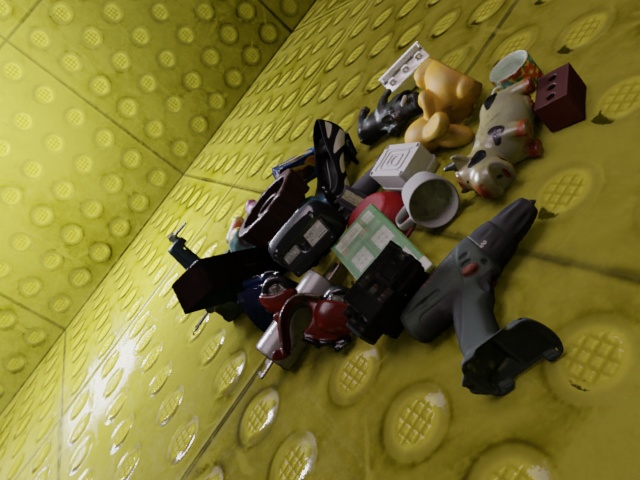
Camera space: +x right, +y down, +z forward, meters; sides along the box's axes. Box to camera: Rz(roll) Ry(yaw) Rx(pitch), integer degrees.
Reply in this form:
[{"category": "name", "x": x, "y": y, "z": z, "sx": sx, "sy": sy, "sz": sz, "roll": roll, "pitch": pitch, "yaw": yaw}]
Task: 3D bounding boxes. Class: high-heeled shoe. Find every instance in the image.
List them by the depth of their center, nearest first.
[{"category": "high-heeled shoe", "x": 0.001, "y": -0.149, "z": 1.198, "sx": 0.086, "sy": 0.145, "sz": 0.249, "roll": -13, "pitch": 43, "yaw": 55}]

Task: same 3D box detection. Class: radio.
[{"category": "radio", "x": -0.188, "y": 0.080, "z": 1.138, "sx": 0.131, "sy": 0.073, "sz": 0.229, "roll": -37, "pitch": -17, "yaw": 36}]

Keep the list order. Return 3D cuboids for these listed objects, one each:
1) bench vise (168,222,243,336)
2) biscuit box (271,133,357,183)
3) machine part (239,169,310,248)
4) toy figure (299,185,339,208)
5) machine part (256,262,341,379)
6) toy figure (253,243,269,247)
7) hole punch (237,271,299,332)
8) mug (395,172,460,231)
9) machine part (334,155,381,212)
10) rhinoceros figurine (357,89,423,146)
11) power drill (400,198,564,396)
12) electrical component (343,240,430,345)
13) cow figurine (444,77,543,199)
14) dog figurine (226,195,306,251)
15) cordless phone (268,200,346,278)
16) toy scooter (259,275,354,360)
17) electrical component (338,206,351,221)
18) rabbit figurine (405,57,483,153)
[{"category": "bench vise", "x": -0.270, "y": 0.079, "z": 1.261, "sx": 0.129, "sy": 0.240, "sz": 0.224, "roll": -41, "pitch": 10, "yaw": 30}, {"category": "biscuit box", "x": -0.012, "y": -0.187, "z": 1.284, "sx": 0.203, "sy": 0.062, "sz": 0.059, "roll": -32, "pitch": 21, "yaw": -17}, {"category": "machine part", "x": -0.097, "y": -0.064, "z": 1.122, "sx": 0.179, "sy": 0.056, "sz": 0.179, "roll": -45, "pitch": 18, "yaw": 19}, {"category": "toy figure", "x": -0.030, "y": -0.029, "z": 1.131, "sx": 0.180, "sy": 0.089, "sz": 0.082, "roll": -42, "pitch": -7, "yaw": 13}, {"category": "machine part", "x": -0.036, "y": 0.140, "z": 0.949, "sx": 0.243, "sy": 0.079, "sz": 0.079, "roll": -54, "pitch": 25, "yaw": -8}, {"category": "toy figure", "x": -0.100, "y": 0.007, "z": 1.235, "sx": 0.154, "sy": 0.064, "sz": 0.058, "roll": -27, "pitch": 8, "yaw": 30}, {"category": "hole punch", "x": -0.092, "y": 0.124, "z": 1.033, "sx": 0.142, "sy": 0.115, "sz": 0.092, "roll": -20, "pitch": 48, "yaw": 49}, {"category": "mug", "x": 0.169, "y": -0.063, "z": 0.890, "sx": 0.109, "sy": 0.081, "sz": 0.107, "roll": -51, "pitch": 13, "yaw": 15}, {"category": "machine part", "x": 0.095, "y": -0.110, "z": 1.088, "sx": 0.084, "sy": 0.039, "sz": 0.139, "roll": 26, "pitch": 69, "yaw": 30}, {"category": "rhinoceros figurine", "x": 0.155, "y": -0.276, "z": 1.196, "sx": 0.190, "sy": 0.073, "sz": 0.112, "roll": -23, "pitch": 36, "yaw": 46}, {"category": "power drill", "x": 0.202, "y": 0.066, "z": 0.645, "sx": 0.232, "sy": 0.086, "sz": 0.207, "roll": -45, "pitch": 29, "yaw": 18}, {"category": "electrical component", "x": 0.095, "y": 0.082, "z": 0.755, "sx": 0.058, "sy": 0.114, "sz": 0.134, "roll": 38, "pitch": 90, "yaw": 36}, {"category": "cow figurine", "x": 0.267, "y": -0.146, "z": 0.818, "sx": 0.127, "sy": 0.085, "sz": 0.195, "roll": -14, "pitch": 46, "yaw": 44}, {"category": "dog figurine", "x": -0.117, "y": -0.036, "z": 1.295, "sx": 0.219, "sy": 0.108, "sz": 0.191, "roll": 1, "pitch": 55, "yaw": 57}, {"category": "cordless phone", "x": -0.002, "y": -0.004, "z": 1.038, "sx": 0.146, "sy": 0.089, "sz": 0.184, "roll": -47, "pitch": -13, "yaw": 18}, {"category": "toy scooter", "x": -0.017, "y": 0.135, "z": 0.869, "sx": 0.075, "sy": 0.184, "sz": 0.135, "roll": 61, "pitch": -140, "yaw": -71}, {"category": "electrical component", "x": 0.059, "y": -0.054, "z": 1.118, "sx": 0.094, "sy": 0.021, "sz": 0.063, "roll": -52, "pitch": 25, "yaw": -3}, {"category": "rabbit figurine", "x": 0.227, "y": -0.228, "z": 1.000, "sx": 0.173, "sy": 0.122, "sz": 0.162, "roll": -56, "pitch": 31, "yaw": 24}]
